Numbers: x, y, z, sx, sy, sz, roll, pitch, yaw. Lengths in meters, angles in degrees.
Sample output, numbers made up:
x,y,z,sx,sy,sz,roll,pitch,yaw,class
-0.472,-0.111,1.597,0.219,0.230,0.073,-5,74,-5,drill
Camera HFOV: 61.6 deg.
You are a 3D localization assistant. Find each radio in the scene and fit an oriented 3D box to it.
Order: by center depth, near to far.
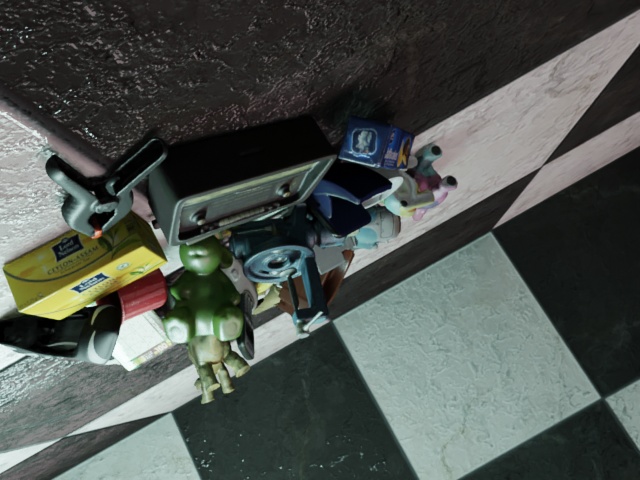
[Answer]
x,y,z,sx,sy,sz,roll,pitch,yaw,class
-0.102,-0.076,0.695,0.229,0.073,0.131,-20,162,-32,radio

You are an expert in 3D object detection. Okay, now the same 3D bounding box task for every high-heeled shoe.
x,y,z,sx,sy,sz,roll,pitch,yaw,class
-0.372,0.124,0.749,0.145,0.086,0.249,17,155,-31,high-heeled shoe

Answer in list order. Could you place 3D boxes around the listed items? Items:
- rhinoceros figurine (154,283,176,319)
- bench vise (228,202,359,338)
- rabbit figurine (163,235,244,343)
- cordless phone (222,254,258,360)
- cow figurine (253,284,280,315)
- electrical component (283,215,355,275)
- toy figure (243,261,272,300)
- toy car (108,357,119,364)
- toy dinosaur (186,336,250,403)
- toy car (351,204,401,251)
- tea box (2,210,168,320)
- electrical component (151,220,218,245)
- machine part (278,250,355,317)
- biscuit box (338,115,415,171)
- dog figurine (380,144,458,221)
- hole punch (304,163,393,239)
x,y,z,sx,sy,sz,roll,pitch,yaw,class
-0.335,0.152,1.029,0.190,0.073,0.112,-37,163,28,rhinoceros figurine
-0.029,0.042,0.877,0.224,0.241,0.128,-2,148,-22,bench vise
-0.180,0.059,0.869,0.121,0.170,0.159,1,-160,-2,rabbit figurine
-0.164,0.123,0.986,0.089,0.184,0.146,-22,125,0,cordless phone
-0.169,0.150,1.324,0.195,0.085,0.127,-20,169,-25,cow figurine
-0.002,-0.003,1.027,0.115,0.134,0.058,-29,-150,-4,electrical component
-0.119,0.057,1.112,0.082,0.089,0.180,-17,153,-49,toy figure
-0.394,0.222,1.190,0.202,0.056,0.073,-31,166,5,toy car
-0.256,0.244,1.239,0.105,0.199,0.471,-21,157,-33,toy dinosaur
0.126,-0.031,1.174,0.103,0.109,0.161,3,-177,24,toy car
-0.299,0.032,0.699,0.170,0.068,0.098,-28,166,-3,tea box
-0.184,-0.029,0.773,0.102,0.045,0.078,-29,138,-10,electrical component
-0.005,0.075,1.209,0.201,0.087,0.201,-64,167,10,machine part
0.088,-0.137,0.779,0.202,0.063,0.059,-21,127,-70,biscuit box
0.196,-0.097,1.148,0.191,0.108,0.219,-27,168,-12,dog figurine
0.040,-0.081,0.863,0.142,0.116,0.092,-30,162,-46,hole punch
